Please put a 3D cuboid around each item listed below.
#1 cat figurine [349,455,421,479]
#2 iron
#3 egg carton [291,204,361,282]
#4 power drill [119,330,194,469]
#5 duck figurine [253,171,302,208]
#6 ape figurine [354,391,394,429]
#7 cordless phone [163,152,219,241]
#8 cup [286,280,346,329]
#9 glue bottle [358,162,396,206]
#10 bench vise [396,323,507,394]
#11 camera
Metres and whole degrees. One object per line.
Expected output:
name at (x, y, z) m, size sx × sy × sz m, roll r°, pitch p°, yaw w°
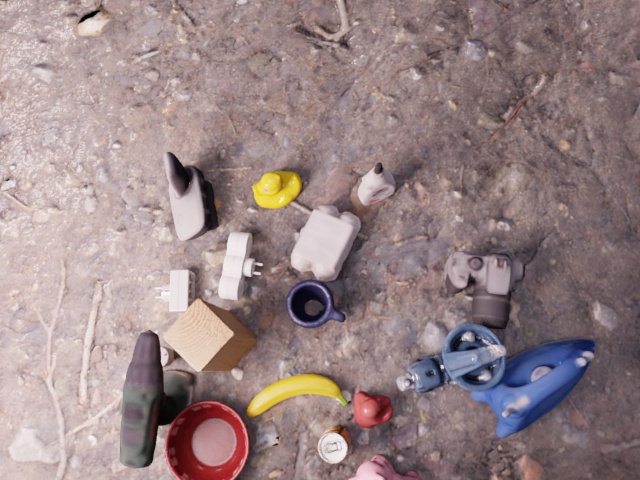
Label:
cat figurine at (0.117, 0.431, 1.017) m, size 0.127 × 0.118 × 0.067 m, roll 22°, pitch 80°, yaw 9°
iron at (0.407, 0.247, 1.023) m, size 0.258 × 0.141 × 0.118 m, roll -33°, pitch 77°, yaw -3°
egg carton at (0.011, 0.004, 1.146) m, size 0.107 × 0.069 × 0.150 m, roll 23°, pitch 80°, yaw 9°
power drill at (-0.297, 0.284, 1.036) m, size 0.075 × 0.208 × 0.230 m, roll 5°, pitch 78°, yaw 6°
duck figurine at (-0.090, -0.113, 1.171) m, size 0.104 × 0.086 × 0.077 m, roll -21°, pitch 77°, yaw 0°
ape figurine at (0.094, 0.313, 1.059) m, size 0.076 × 0.092 × 0.077 m, roll -44°, pitch 78°, yaw -5°
cordless phone at (-0.272, -0.086, 1.129) m, size 0.094 × 0.185 × 0.147 m, roll -17°, pitch 77°, yaw 1°
cup at (-0.003, 0.132, 1.105) m, size 0.117 × 0.095 × 0.092 m, roll 22°, pitch 80°, yaw 9°
glue bottle at (0.111, -0.115, 1.111) m, size 0.078 × 0.173 × 0.037 m, roll -28°, pitch 76°, yaw -2°
bench vise at (0.245, 0.227, 1.000) m, size 0.207 × 0.220 × 0.121 m, roll -38°, pitch 77°, yaw -4°
camera at (0.311, 0.096, 1.085) m, size 0.143 × 0.101 × 0.137 m, roll 6°, pitch 78°, yaw 6°
